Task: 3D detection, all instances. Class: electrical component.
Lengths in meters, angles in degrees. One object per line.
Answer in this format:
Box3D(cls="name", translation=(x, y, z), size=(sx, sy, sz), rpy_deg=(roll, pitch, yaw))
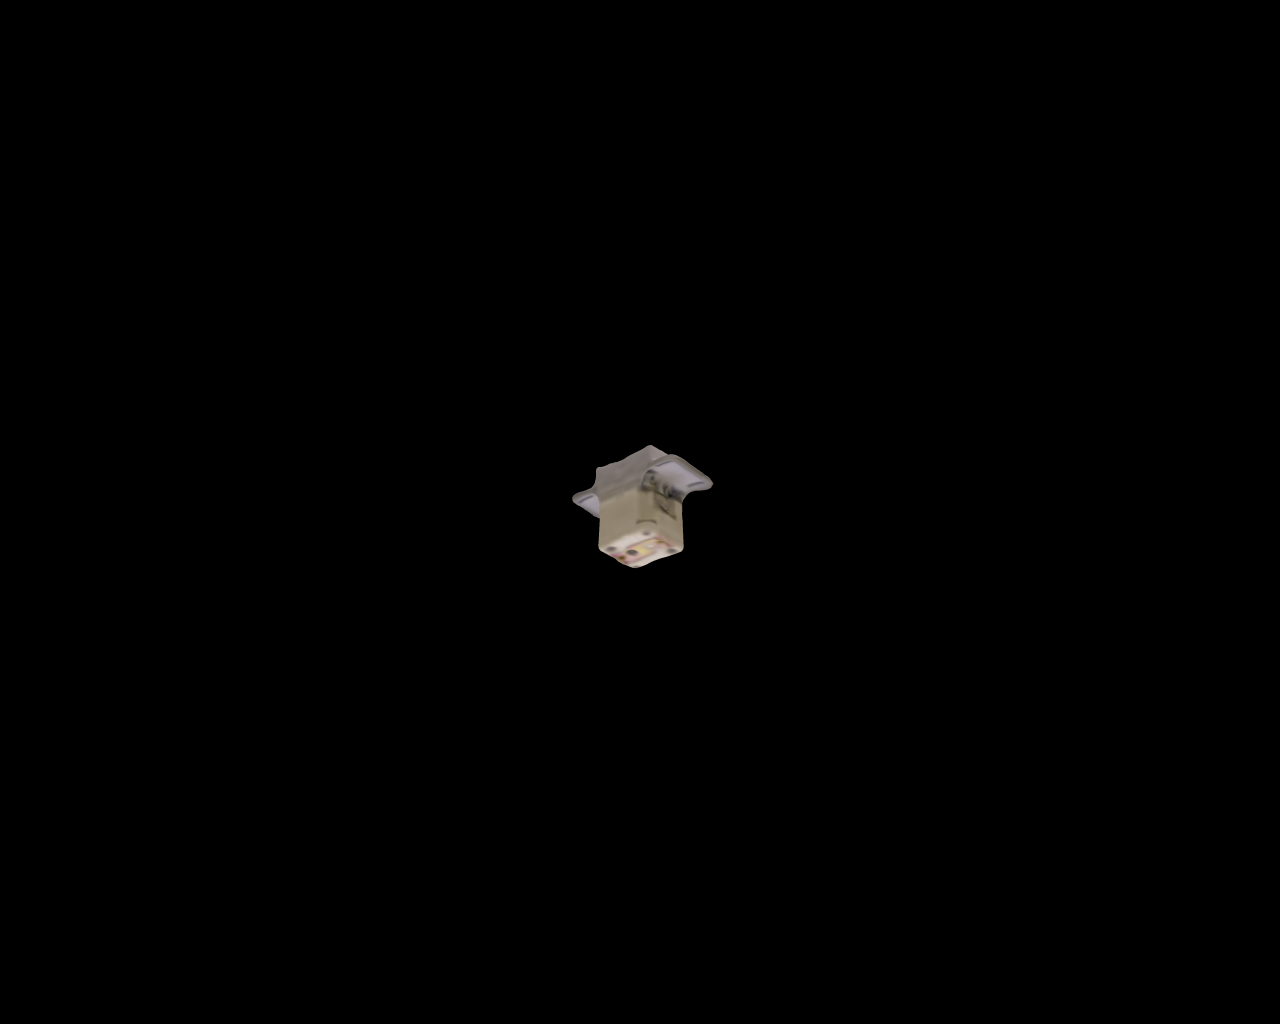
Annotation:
Box3D(cls="electrical component", translation=(0.001, -0.003, 0.650), size=(0.081, 0.064, 0.042), rpy_deg=(-22, -36, 34))
